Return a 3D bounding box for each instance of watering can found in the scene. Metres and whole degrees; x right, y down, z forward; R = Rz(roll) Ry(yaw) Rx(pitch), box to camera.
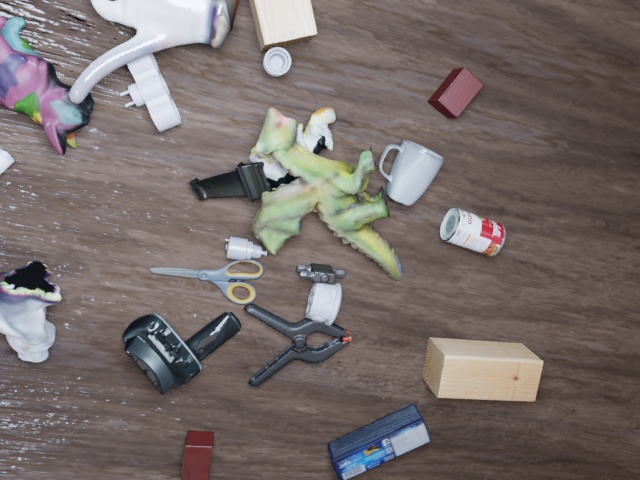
[{"bbox_3d":[-0.246,-0.353,0.794,0.224,0.103,0.350,12,83,-10],"label":"watering can"}]

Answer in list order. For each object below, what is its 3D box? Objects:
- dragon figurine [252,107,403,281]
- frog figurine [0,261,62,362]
[{"bbox_3d":[0.003,-0.045,0.899,0.242,0.125,0.402,-16,122,3],"label":"dragon figurine"},{"bbox_3d":[-0.507,0.133,0.866,0.138,0.123,0.157,29,108,19],"label":"frog figurine"}]
